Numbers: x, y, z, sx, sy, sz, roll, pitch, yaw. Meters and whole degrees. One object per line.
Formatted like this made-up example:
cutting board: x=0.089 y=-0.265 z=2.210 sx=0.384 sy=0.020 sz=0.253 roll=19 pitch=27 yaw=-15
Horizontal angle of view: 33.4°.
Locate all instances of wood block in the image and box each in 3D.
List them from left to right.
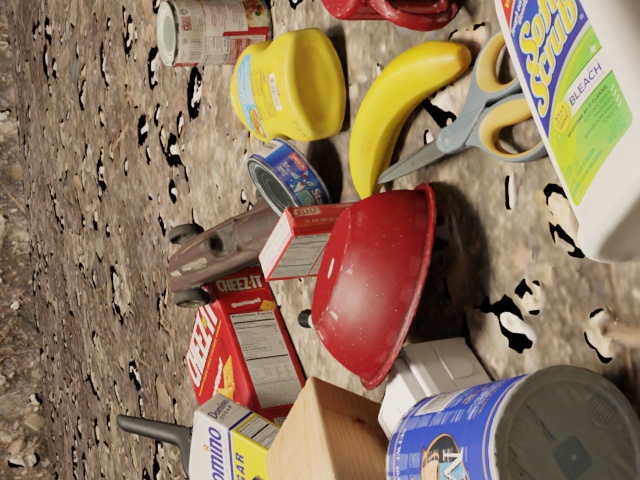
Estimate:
wood block: x=0.023 y=0.197 z=0.792 sx=0.090 sy=0.090 sz=0.206 roll=-63 pitch=14 yaw=14

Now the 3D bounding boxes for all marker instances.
marker: x=0.008 y=0.077 z=0.985 sx=0.121 sy=0.020 sz=0.020 roll=-178 pitch=83 yaw=-67

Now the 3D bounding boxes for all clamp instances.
clamp: x=-0.130 y=0.216 z=1.257 sx=0.210 sy=0.164 sz=0.036 roll=39 pitch=175 yaw=36

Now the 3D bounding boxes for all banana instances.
banana: x=0.061 y=-0.094 z=0.811 sx=0.070 sy=0.037 sz=0.198 roll=52 pitch=147 yaw=20

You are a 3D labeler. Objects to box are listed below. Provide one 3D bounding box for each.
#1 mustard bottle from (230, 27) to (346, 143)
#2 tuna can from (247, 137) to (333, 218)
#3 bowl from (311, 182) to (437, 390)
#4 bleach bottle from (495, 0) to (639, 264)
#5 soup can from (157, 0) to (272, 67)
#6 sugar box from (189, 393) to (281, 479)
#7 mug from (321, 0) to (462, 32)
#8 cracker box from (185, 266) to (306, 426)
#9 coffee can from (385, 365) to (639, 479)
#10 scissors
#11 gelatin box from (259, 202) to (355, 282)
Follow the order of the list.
mustard bottle: x=-0.041 y=-0.139 z=0.998 sx=0.192 sy=0.058 sz=0.096 roll=7 pitch=112 yaw=66
tuna can: x=-0.029 y=-0.050 z=0.974 sx=0.086 sy=0.033 sz=0.086 roll=47 pitch=164 yaw=18
bowl: x=0.033 y=0.027 z=0.794 sx=0.162 sy=0.055 sz=0.162 roll=-165 pitch=91 yaw=-81
bleach bottle: x=0.140 y=-0.116 z=0.589 sx=0.103 sy=0.068 sz=0.251 roll=114 pitch=145 yaw=-48
soup can: x=-0.107 y=-0.210 z=1.082 sx=0.069 sy=0.102 sz=0.068 roll=174 pitch=90 yaw=-67
sugar box: x=-0.041 y=0.223 z=0.993 sx=0.176 sy=0.048 sz=0.093 roll=22 pitch=122 yaw=24
mug: x=0.051 y=-0.187 z=0.747 sx=0.093 sy=0.081 sz=0.117 roll=114 pitch=143 yaw=-49
cracker box: x=-0.080 y=0.161 z=1.142 sx=0.164 sy=0.072 sz=0.214 roll=110 pitch=146 yaw=-44
coffee can: x=0.115 y=0.136 z=0.649 sx=0.140 sy=0.102 sz=0.103 roll=147 pitch=115 yaw=-64
scissors: x=0.094 y=-0.089 z=0.729 sx=0.202 sy=0.016 sz=0.096 roll=2 pitch=94 yaw=59
gelatin box: x=-0.006 y=0.001 z=0.933 sx=0.089 sy=0.073 sz=0.030 roll=121 pitch=138 yaw=-54
